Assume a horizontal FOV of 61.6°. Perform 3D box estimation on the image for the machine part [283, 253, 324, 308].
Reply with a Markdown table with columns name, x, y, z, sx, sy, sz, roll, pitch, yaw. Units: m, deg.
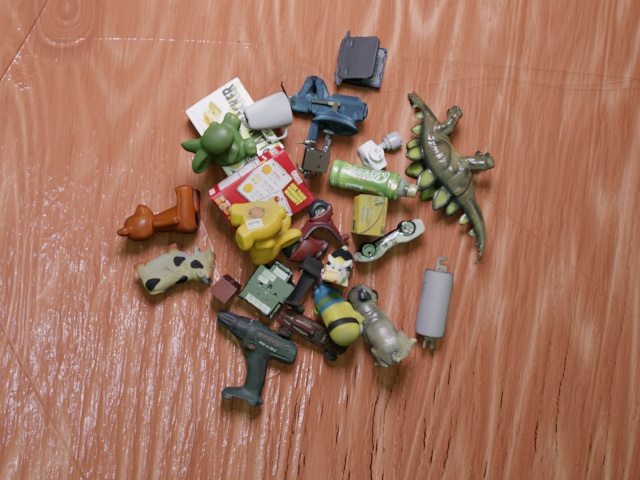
| name | x | y | z | sx | sy | sz | roll | pitch | yaw |
| --- | --- | --- | --- | --- | --- | --- | --- | --- | --- |
| machine part | -0.041 | 0.107 | 1.352 | 0.039 | 0.084 | 0.139 | 24 | 78 | 39 |

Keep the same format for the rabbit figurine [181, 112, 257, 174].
| name | x | y | z | sx | sy | sz | roll | pitch | yaw |
| --- | --- | --- | --- | --- | --- | --- | --- | --- | --- |
| rabbit figurine | -0.242 | -0.231 | 1.253 | 0.159 | 0.170 | 0.121 | -25 | 92 | 0 |

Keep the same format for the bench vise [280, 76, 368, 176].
| name | x | y | z | sx | sy | sz | roll | pitch | yaw |
| --- | --- | --- | --- | --- | --- | --- | --- | --- | --- |
| bench vise | -0.001 | -0.285 | 1.355 | 0.224 | 0.129 | 0.240 | 12 | 87 | 1 |

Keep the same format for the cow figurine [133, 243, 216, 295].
| name | x | y | z | sx | sy | sz | roll | pitch | yaw |
| --- | --- | --- | --- | --- | --- | --- | --- | --- | --- |
| cow figurine | -0.357 | 0.077 | 1.370 | 0.195 | 0.085 | 0.127 | -26 | 86 | -3 |

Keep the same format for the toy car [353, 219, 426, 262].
| name | x | y | z | sx | sy | sz | roll | pitch | yaw |
| --- | --- | --- | --- | --- | --- | --- | --- | --- | --- |
| toy car | 0.176 | 0.004 | 1.386 | 0.202 | 0.073 | 0.056 | -30 | 92 | -1 |

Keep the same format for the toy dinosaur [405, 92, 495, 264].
| name | x | y | z | sx | sy | sz | roll | pitch | yaw |
| --- | --- | --- | --- | --- | --- | --- | --- | --- | --- |
| toy dinosaur | 0.335 | -0.173 | 1.377 | 0.199 | 0.105 | 0.471 | -30 | 83 | 7 |

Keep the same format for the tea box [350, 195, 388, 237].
| name | x | y | z | sx | sy | sz | roll | pitch | yaw |
| --- | --- | --- | --- | --- | --- | --- | --- | --- | --- |
| tea box | 0.119 | -0.060 | 1.336 | 0.068 | 0.169 | 0.098 | 6 | 90 | -3 |

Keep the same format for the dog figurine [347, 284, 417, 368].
| name | x | y | z | sx | sy | sz | roll | pitch | yaw |
| --- | --- | --- | --- | --- | --- | --- | --- | --- | --- |
| dog figurine | 0.139 | 0.208 | 1.348 | 0.121 | 0.172 | 0.190 | -34 | 99 | -11 |

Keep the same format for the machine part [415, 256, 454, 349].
| name | x | y | z | sx | sy | sz | roll | pitch | yaw |
| --- | --- | --- | --- | --- | --- | --- | --- | --- | --- |
| machine part | 0.296 | 0.162 | 1.393 | 0.079 | 0.079 | 0.243 | 9 | 92 | -2 |

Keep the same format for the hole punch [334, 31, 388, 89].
| name | x | y | z | sx | sy | sz | roll | pitch | yaw |
| --- | --- | --- | --- | --- | --- | --- | --- | --- | --- |
| hole punch | 0.108 | -0.453 | 1.377 | 0.116 | 0.092 | 0.142 | 12 | 94 | 29 |

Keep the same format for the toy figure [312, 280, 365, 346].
| name | x | y | z | sx | sy | sz | roll | pitch | yaw |
| --- | --- | --- | --- | --- | --- | --- | --- | --- | --- |
| toy figure | 0.036 | 0.184 | 1.352 | 0.089 | 0.082 | 0.180 | -16 | 60 | -33 |

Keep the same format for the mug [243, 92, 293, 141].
| name | x | y | z | sx | sy | sz | roll | pitch | yaw |
| --- | --- | --- | --- | --- | --- | --- | --- | --- | --- |
| mug | -0.128 | -0.295 | 1.312 | 0.107 | 0.081 | 0.109 | -16 | 117 | -13 |

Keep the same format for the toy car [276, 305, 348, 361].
| name | x | y | z | sx | sy | sz | roll | pitch | yaw |
| --- | --- | --- | --- | --- | --- | --- | --- | --- | --- |
| toy car | -0.016 | 0.237 | 1.389 | 0.202 | 0.053 | 0.089 | 29 | 91 | -11 |

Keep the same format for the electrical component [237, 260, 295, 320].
| name | x | y | z | sx | sy | sz | roll | pitch | yaw |
| --- | --- | --- | --- | --- | --- | --- | --- | --- | --- |
| electrical component | -0.129 | 0.121 | 1.390 | 0.115 | 0.058 | 0.134 | 38 | 90 | -4 |

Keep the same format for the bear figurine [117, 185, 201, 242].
| name | x | y | z | sx | sy | sz | roll | pitch | yaw |
| --- | --- | --- | --- | --- | --- | --- | --- | --- | --- |
| bear figurine | -0.404 | -0.064 | 1.351 | 0.196 | 0.120 | 0.132 | -3 | 88 | 3 |

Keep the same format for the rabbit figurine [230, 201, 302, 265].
| name | x | y | z | sx | sy | sz | roll | pitch | yaw |
| --- | --- | --- | --- | --- | --- | --- | --- | --- | --- |
| rabbit figurine | -0.135 | -0.014 | 1.311 | 0.162 | 0.173 | 0.122 | -22 | 49 | -20 |

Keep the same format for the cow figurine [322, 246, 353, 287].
| name | x | y | z | sx | sy | sz | roll | pitch | yaw |
| --- | --- | --- | --- | --- | --- | --- | --- | --- | --- |
| cow figurine | 0.050 | 0.063 | 1.338 | 0.068 | 0.167 | 0.098 | 19 | 92 | 3 |

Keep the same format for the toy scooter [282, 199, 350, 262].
| name | x | y | z | sx | sy | sz | roll | pitch | yaw |
| --- | --- | --- | --- | --- | --- | --- | --- | --- | --- |
| toy scooter | -0.003 | -0.004 | 1.378 | 0.135 | 0.075 | 0.184 | 31 | 104 | -21 |

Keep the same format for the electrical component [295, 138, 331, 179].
| name | x | y | z | sx | sy | sz | roll | pitch | yaw |
| --- | --- | --- | --- | --- | --- | --- | --- | --- | --- |
| electrical component | -0.017 | -0.199 | 1.305 | 0.078 | 0.045 | 0.102 | 0 | 110 | -15 |

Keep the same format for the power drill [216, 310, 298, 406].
| name | x | y | z | sx | sy | sz | roll | pitch | yaw |
| --- | --- | --- | --- | --- | --- | --- | --- | --- | --- |
| power drill | -0.187 | 0.309 | 1.388 | 0.232 | 0.086 | 0.207 | 19 | 83 | -5 |
